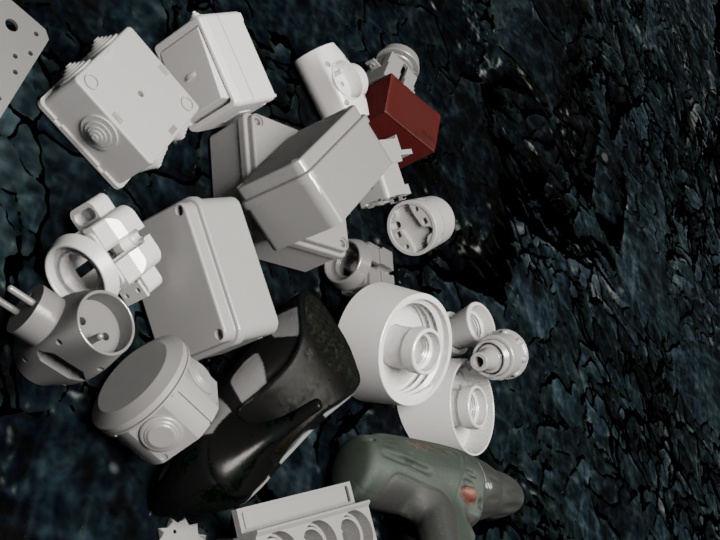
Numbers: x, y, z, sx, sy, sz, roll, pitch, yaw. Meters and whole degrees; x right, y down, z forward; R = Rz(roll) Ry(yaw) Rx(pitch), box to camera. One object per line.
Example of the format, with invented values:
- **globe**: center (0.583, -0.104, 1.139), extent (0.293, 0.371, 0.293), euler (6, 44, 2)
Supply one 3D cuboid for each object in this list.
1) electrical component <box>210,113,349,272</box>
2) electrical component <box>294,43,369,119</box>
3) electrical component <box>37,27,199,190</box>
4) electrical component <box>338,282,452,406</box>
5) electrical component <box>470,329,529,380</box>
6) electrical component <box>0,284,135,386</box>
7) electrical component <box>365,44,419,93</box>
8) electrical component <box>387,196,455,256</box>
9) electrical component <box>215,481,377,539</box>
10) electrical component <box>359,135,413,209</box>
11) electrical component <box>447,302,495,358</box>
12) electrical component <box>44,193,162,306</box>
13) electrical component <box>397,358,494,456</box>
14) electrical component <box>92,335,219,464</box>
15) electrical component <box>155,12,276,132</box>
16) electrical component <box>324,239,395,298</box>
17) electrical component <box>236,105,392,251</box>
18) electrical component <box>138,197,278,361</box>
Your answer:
- **electrical component**: center (-0.069, -0.064, 0.917), extent (0.109, 0.056, 0.108), euler (16, 60, -45)
- **electrical component**: center (-0.018, -0.180, 1.047), extent (0.079, 0.044, 0.077), euler (-32, 97, -52)
- **electrical component**: center (-0.181, -0.125, 0.821), extent (0.099, 0.048, 0.099), euler (50, 41, -20)
- **electrical component**: center (0.036, 0.067, 0.940), extent (0.108, 0.060, 0.108), euler (-8, 101, -46)
- **electrical component**: center (0.123, 0.081, 0.991), extent (0.062, 0.048, 0.048), euler (-6, 77, -57)
- **electrical component**: center (-0.199, 0.035, 0.693), extent (0.079, 0.077, 0.043), euler (40, 45, -30)
- **electrical component**: center (0.034, -0.202, 1.120), extent (0.066, 0.048, 0.055), euler (42, 52, -29)
- **electrical component**: center (0.062, -0.045, 1.066), extent (0.047, 0.055, 0.055), euler (-22, 89, -56)
- **electrical component**: center (-0.049, 0.208, 0.795), extent (0.121, 0.063, 0.078), euler (-1, 72, -50)
- **electrical component**: center (0.016, -0.094, 1.046), extent (0.081, 0.042, 0.063), euler (-15, 87, -52)
- **electrical component**: center (0.098, 0.060, 1.052), extent (0.045, 0.055, 0.045), euler (26, 53, -40)
- **electrical component**: center (-0.182, -0.007, 0.753), extent (0.078, 0.058, 0.057), euler (58, 36, -12)
- **electrical component**: center (0.083, 0.129, 1.011), extent (0.099, 0.064, 0.099), euler (18, 68, -55)
- **electrical component**: center (-0.139, 0.088, 0.737), extent (0.051, 0.080, 0.080), euler (49, 41, -29)
- **electrical component**: center (-0.126, -0.171, 0.899), extent (0.061, 0.062, 0.096), euler (-24, 90, -52)
- **electrical component**: center (0.000, 0.000, 0.976), extent (0.055, 0.048, 0.066), euler (27, 52, -49)
- **electrical component**: center (-0.035, -0.074, 0.849), extent (0.057, 0.078, 0.113), euler (57, 39, -16)
- **electrical component**: center (-0.120, 0.008, 0.802), extent (0.057, 0.078, 0.113), euler (-10, 79, -55)
